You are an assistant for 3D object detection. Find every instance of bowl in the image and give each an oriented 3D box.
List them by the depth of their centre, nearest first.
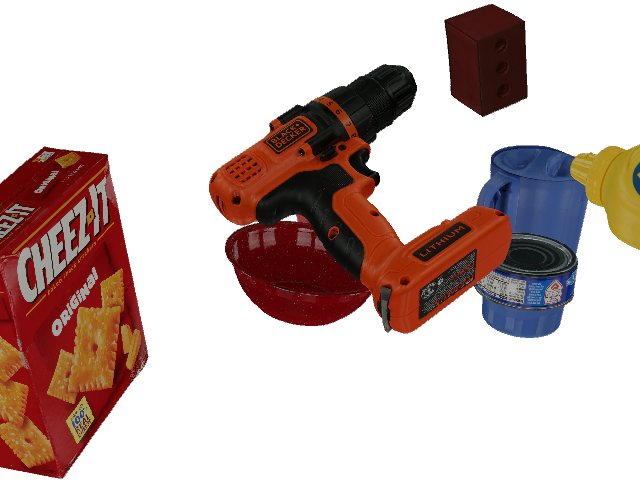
[{"bbox_3d":[-0.017,0.038,1.046,0.162,0.055,0.162,8,25,-4],"label":"bowl"}]

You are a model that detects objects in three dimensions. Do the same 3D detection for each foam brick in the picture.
[{"bbox_3d":[0.148,-0.162,0.951,0.053,0.078,0.051,-24,38,-16],"label":"foam brick"}]

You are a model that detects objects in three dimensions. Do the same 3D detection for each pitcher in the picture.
[{"bbox_3d":[0.272,0.005,1.416,0.149,0.243,0.145,5,24,4],"label":"pitcher"}]

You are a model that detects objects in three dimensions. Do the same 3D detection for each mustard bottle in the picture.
[{"bbox_3d":[0.239,-0.018,0.663,0.096,0.058,0.192,-29,38,-32],"label":"mustard bottle"}]

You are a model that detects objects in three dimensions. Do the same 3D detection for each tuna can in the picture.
[{"bbox_3d":[0.174,0.025,0.905,0.086,0.034,0.086,2,25,-1],"label":"tuna can"}]

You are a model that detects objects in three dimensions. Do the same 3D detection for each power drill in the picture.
[{"bbox_3d":[0.042,-0.036,0.750,0.184,0.057,0.188,-37,56,-19],"label":"power drill"}]

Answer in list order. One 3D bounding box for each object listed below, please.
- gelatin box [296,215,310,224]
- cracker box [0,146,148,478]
[{"bbox_3d":[0.012,-0.014,1.275,0.073,0.089,0.030,-3,29,10],"label":"gelatin box"},{"bbox_3d":[-0.216,0.056,0.864,0.072,0.214,0.164,6,33,18],"label":"cracker box"}]
